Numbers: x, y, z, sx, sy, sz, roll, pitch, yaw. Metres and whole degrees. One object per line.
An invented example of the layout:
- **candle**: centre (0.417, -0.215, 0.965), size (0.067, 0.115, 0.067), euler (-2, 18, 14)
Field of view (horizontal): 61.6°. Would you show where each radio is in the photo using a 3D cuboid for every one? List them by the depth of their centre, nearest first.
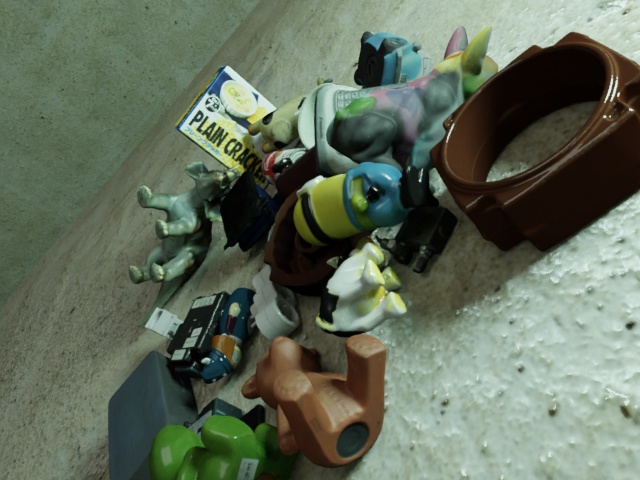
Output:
- **radio**: centre (-0.257, 0.280, 0.825), size (0.131, 0.073, 0.230), euler (-50, 30, 1)

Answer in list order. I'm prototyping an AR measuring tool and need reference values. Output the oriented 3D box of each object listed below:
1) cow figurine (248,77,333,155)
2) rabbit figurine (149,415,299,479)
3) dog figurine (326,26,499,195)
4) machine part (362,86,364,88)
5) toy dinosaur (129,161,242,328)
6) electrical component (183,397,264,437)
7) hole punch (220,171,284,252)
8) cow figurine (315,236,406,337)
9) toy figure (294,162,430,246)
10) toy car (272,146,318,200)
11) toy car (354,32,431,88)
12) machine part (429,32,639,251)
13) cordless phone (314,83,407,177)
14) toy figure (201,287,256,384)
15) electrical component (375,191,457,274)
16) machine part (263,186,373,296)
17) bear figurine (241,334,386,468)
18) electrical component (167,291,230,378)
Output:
- **cow figurine**: centre (-0.034, -0.250, 1.055), size (0.195, 0.085, 0.127), euler (-39, 19, -25)
- **rabbit figurine**: centre (-0.124, 0.269, 0.603), size (0.170, 0.121, 0.159), euler (0, 78, 39)
- **dog figurine**: centre (0.130, -0.182, 0.691), size (0.219, 0.191, 0.109), euler (-64, 20, 10)
- **machine part**: centre (0.096, -0.273, 0.977), size (0.084, 0.039, 0.139), euler (-36, 33, 37)
- **toy dinosaur**: centre (-0.278, -0.003, 1.106), size (0.131, 0.192, 0.404), euler (44, 127, 28)
- **electrical component**: centre (-0.129, 0.249, 0.699), size (0.119, 0.047, 0.075), euler (-39, 32, 25)
- **hole punch**: centre (-0.115, -0.045, 0.976), size (0.142, 0.092, 0.116), euler (-44, 43, 28)
- **cow figurine**: centre (0.041, 0.054, 0.628), size (0.098, 0.068, 0.167), euler (-35, 11, 13)
- **toy figure**: centre (0.042, -0.043, 0.644), size (0.180, 0.082, 0.089), euler (-6, 62, 40)
- **toy car**: centre (0.007, -0.135, 0.901), size (0.202, 0.089, 0.053), euler (-37, -11, 23)
- **toy car**: centre (0.123, -0.276, 0.872), size (0.162, 0.103, 0.109), euler (-116, 30, -55)
- **machine part**: centre (0.223, -0.103, 0.550), size (0.201, 0.087, 0.201), euler (-41, 31, 21)
- **cordless phone**: centre (0.086, -0.158, 0.785), size (0.184, 0.088, 0.146), euler (-5, 76, 16)
- **toy figure**: centre (-0.134, 0.144, 0.808), size (0.058, 0.064, 0.154), euler (-10, 47, 33)
- **electrical component**: centre (0.115, -0.015, 0.646), size (0.102, 0.045, 0.078), euler (-57, 27, -10)
- **machine part**: centre (-0.002, -0.002, 0.765), size (0.179, 0.056, 0.179), euler (-26, 48, 32)
- **bear figurine**: centre (-0.016, 0.146, 0.578), size (0.120, 0.131, 0.196), euler (-21, 25, -21)
- **electrical component**: centre (-0.190, 0.157, 0.881), size (0.115, 0.058, 0.134), euler (-17, 44, 49)
